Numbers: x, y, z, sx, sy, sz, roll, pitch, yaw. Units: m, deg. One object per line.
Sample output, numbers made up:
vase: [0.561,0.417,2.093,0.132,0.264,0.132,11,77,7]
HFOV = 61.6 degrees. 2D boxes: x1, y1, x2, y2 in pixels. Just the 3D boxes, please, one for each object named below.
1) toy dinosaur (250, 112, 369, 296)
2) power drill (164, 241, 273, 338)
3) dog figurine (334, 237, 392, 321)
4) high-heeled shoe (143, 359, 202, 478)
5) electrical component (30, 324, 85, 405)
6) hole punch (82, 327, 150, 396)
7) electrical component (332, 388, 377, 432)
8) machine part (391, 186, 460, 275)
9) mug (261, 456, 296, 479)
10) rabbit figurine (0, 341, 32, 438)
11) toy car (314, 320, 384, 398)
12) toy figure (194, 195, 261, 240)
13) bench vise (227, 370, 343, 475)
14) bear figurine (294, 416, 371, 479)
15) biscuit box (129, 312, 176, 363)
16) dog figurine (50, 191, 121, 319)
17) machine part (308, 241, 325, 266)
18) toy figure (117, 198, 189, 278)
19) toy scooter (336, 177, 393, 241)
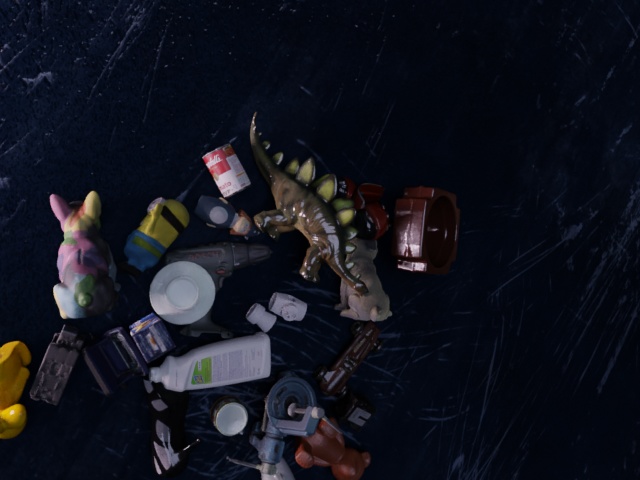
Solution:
toy dinosaur: [-0.040,-0.071,1.182,0.198,0.105,0.471,-41,85,0]
power drill: [-0.219,0.106,1.156,0.232,0.086,0.207,3,93,-17]
dog figurine: [0.106,0.079,1.225,0.121,0.172,0.190,1,97,-30]
high-heeled shoe: [-0.343,0.373,1.136,0.145,0.086,0.249,-38,77,21]
electrical component: [-0.504,0.234,1.038,0.058,0.115,0.134,23,82,-22]
hole punch: [-0.400,0.233,1.072,0.092,0.116,0.142,-32,98,-10]
electrical component: [0.092,0.406,1.260,0.075,0.048,0.119,-48,123,2]
machine part: [0.251,-0.021,1.271,0.201,0.087,0.201,6,88,-53]
mug: [-0.093,0.537,1.188,0.081,0.109,0.107,-18,84,-11]
rabbit figurine: [-0.590,0.298,1.004,0.122,0.163,0.173,-15,113,-31]
toy car: [0.073,0.281,1.271,0.089,0.053,0.202,44,78,-11]
toy figure: [-0.199,-0.045,1.177,0.154,0.058,0.064,26,124,-18]
bench vise: [-0.067,0.384,1.132,0.129,0.241,0.223,36,60,-19]
bear figurine: [0.035,0.492,1.219,0.120,0.132,0.196,-45,97,-10]
biscuit box: [-0.332,0.187,1.051,0.059,0.203,0.062,-30,97,-21]
dog figurine: [-0.457,0.019,1.029,0.108,0.192,0.219,-7,108,-13]
machine part: [-0.003,-0.004,1.254,0.084,0.039,0.138,7,86,-24]
toy figure: [-0.344,-0.005,1.114,0.089,0.082,0.180,38,70,-34]
toy scooter: [0.115,-0.080,1.259,0.135,0.075,0.184,-10,57,-36]
